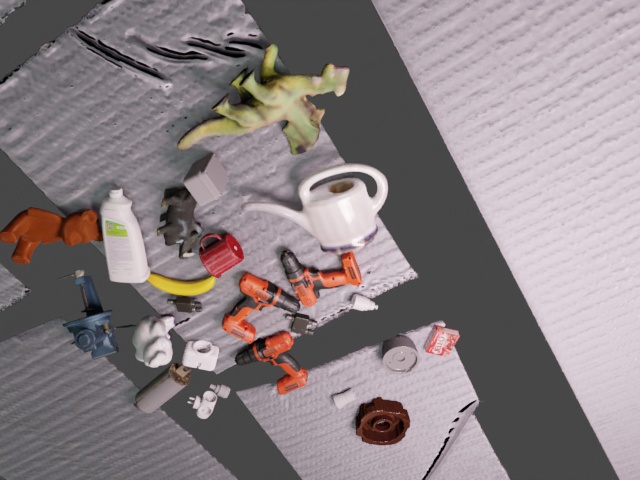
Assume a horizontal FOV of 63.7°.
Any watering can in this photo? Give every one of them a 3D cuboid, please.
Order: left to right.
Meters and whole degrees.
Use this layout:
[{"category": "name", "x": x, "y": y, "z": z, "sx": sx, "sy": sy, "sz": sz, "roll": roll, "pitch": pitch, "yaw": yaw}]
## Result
[{"category": "watering can", "x": 0.004, "y": -0.063, "z": 1.251, "sx": 0.347, "sy": 0.106, "sz": 0.220, "roll": -17, "pitch": 118, "yaw": 7}]

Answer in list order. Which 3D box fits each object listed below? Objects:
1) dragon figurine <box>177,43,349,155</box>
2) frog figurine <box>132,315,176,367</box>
[{"category": "dragon figurine", "x": -0.106, "y": -0.270, "z": 1.148, "sx": 0.405, "sy": 0.125, "sz": 0.240, "roll": -36, "pitch": 123, "yaw": 27}, {"category": "frog figurine", "x": -0.458, "y": 0.286, "z": 1.402, "sx": 0.122, "sy": 0.163, "sz": 0.135, "roll": 34, "pitch": 113, "yaw": -17}]
